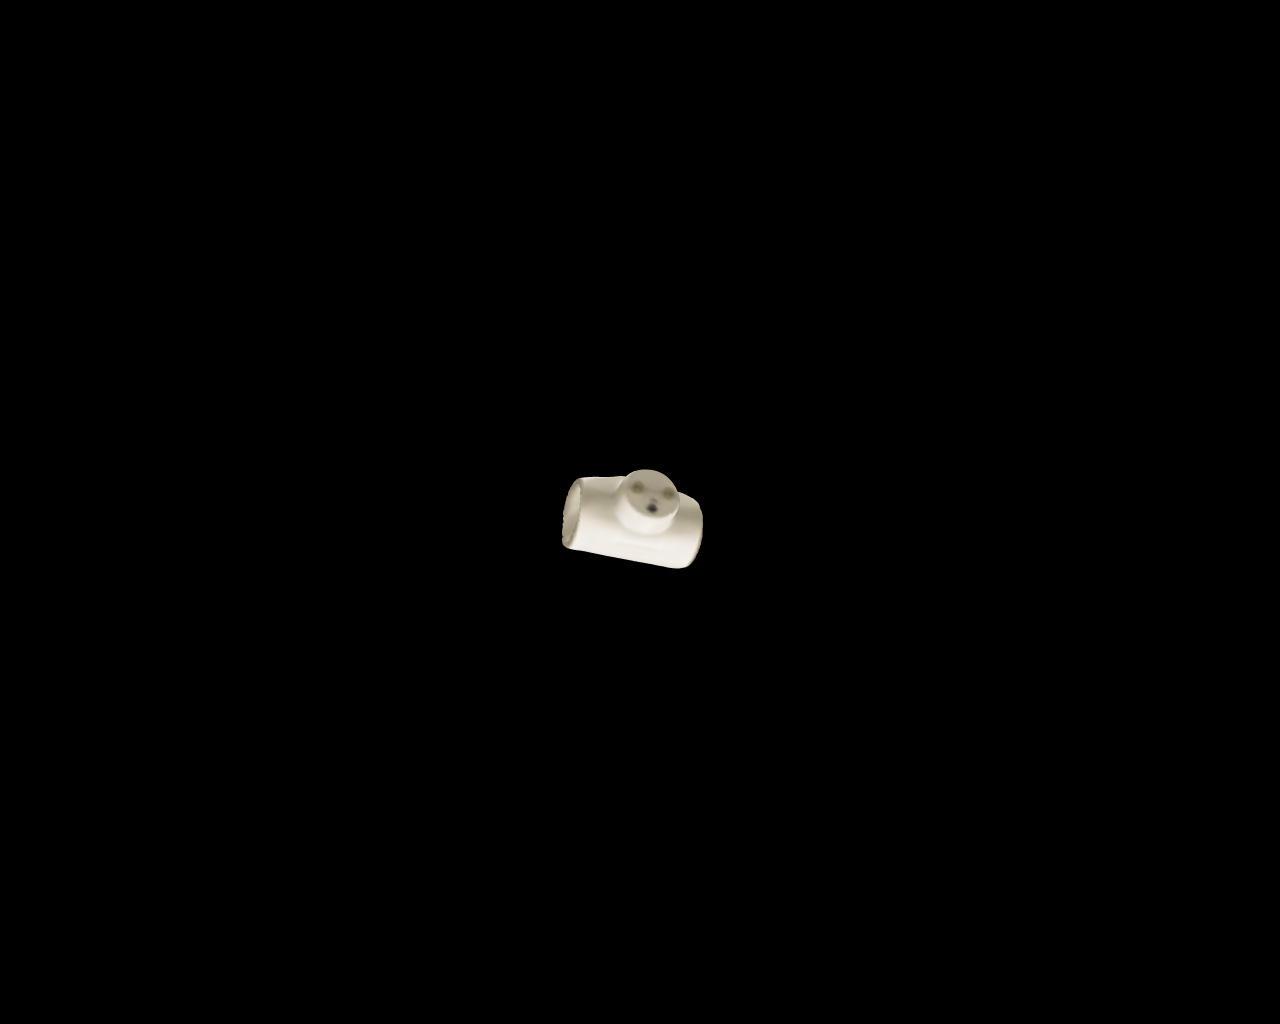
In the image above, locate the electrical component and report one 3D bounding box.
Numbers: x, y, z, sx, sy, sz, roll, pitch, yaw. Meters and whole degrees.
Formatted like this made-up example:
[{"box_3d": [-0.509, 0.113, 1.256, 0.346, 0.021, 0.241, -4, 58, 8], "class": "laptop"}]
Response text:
[{"box_3d": [0.001, -0.003, 0.650, 0.077, 0.043, 0.079, 11, -35, -16], "class": "electrical component"}]
